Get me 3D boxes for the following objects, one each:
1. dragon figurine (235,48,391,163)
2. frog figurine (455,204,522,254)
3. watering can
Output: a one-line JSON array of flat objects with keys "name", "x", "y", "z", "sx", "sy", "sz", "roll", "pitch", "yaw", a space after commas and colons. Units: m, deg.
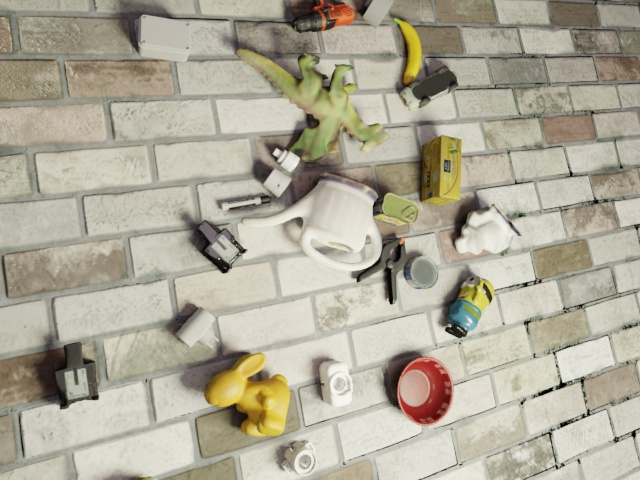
[{"name": "dragon figurine", "x": -0.021, "y": -0.314, "z": 1.267, "sx": 0.410, "sy": 0.122, "sz": 0.244, "roll": 9, "pitch": 86, "yaw": -12}, {"name": "frog figurine", "x": 0.446, "y": -0.014, "z": 1.412, "sx": 0.158, "sy": 0.125, "sz": 0.136, "roll": -38, "pitch": 108, "yaw": 13}, {"name": "watering can", "x": 0.004, "y": -0.061, "z": 1.220, "sx": 0.346, "sy": 0.103, "sz": 0.227, "roll": 22, "pitch": 72, "yaw": -16}]
